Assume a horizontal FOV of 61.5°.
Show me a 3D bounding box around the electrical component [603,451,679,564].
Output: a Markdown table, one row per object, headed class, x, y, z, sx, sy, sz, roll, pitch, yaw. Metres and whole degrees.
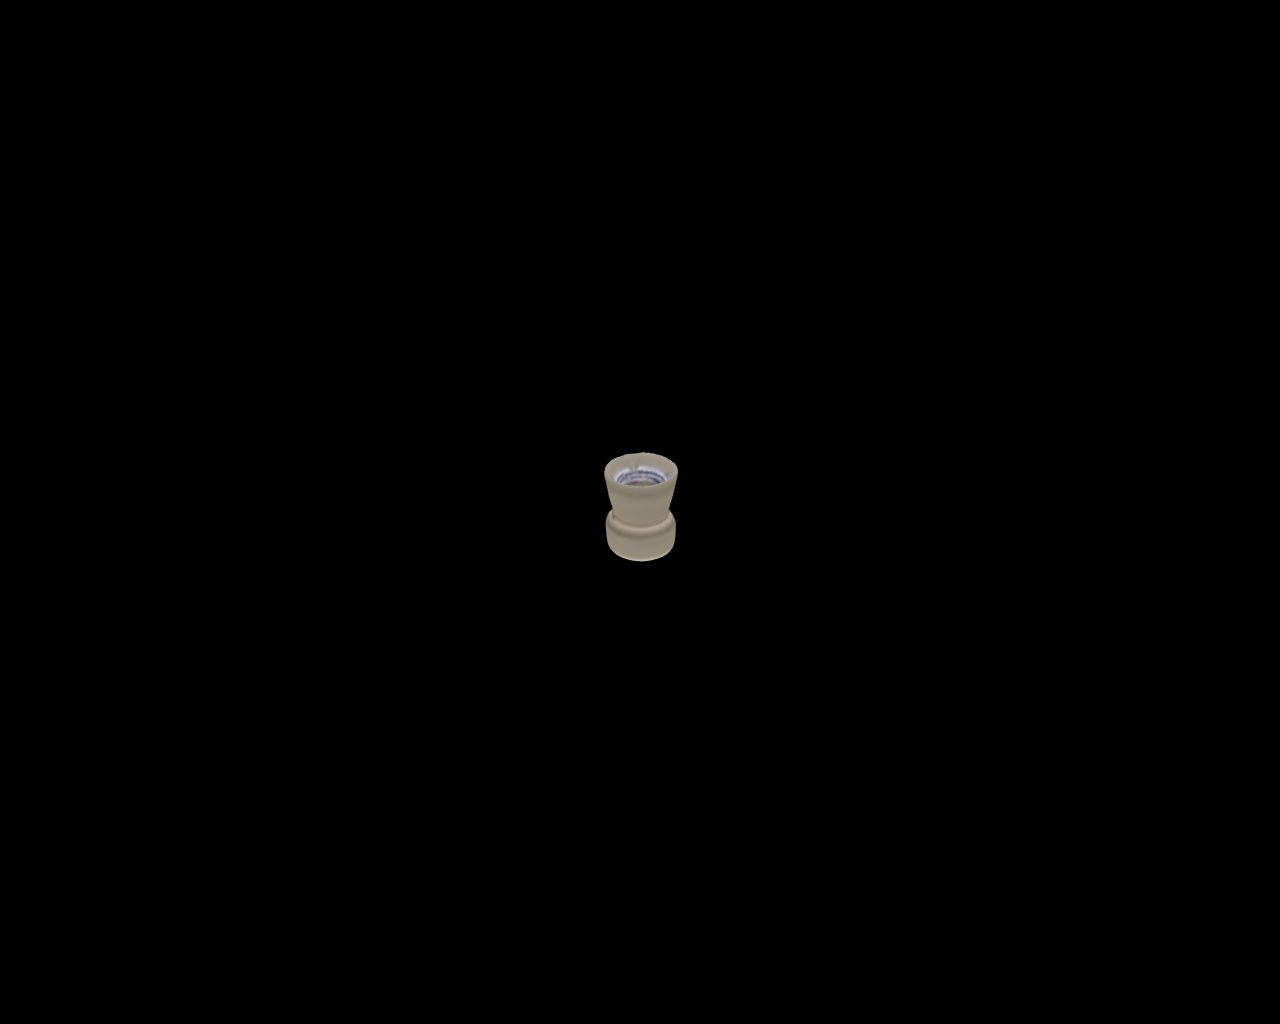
| class | x | y | z | sx | sy | sz | roll | pitch | yaw |
| --- | --- | --- | --- | --- | --- | --- | --- | --- | --- |
| electrical component | 0.001 | -0.003 | 0.650 | 0.045 | 0.055 | 0.045 | 0 | 31 | 0 |
